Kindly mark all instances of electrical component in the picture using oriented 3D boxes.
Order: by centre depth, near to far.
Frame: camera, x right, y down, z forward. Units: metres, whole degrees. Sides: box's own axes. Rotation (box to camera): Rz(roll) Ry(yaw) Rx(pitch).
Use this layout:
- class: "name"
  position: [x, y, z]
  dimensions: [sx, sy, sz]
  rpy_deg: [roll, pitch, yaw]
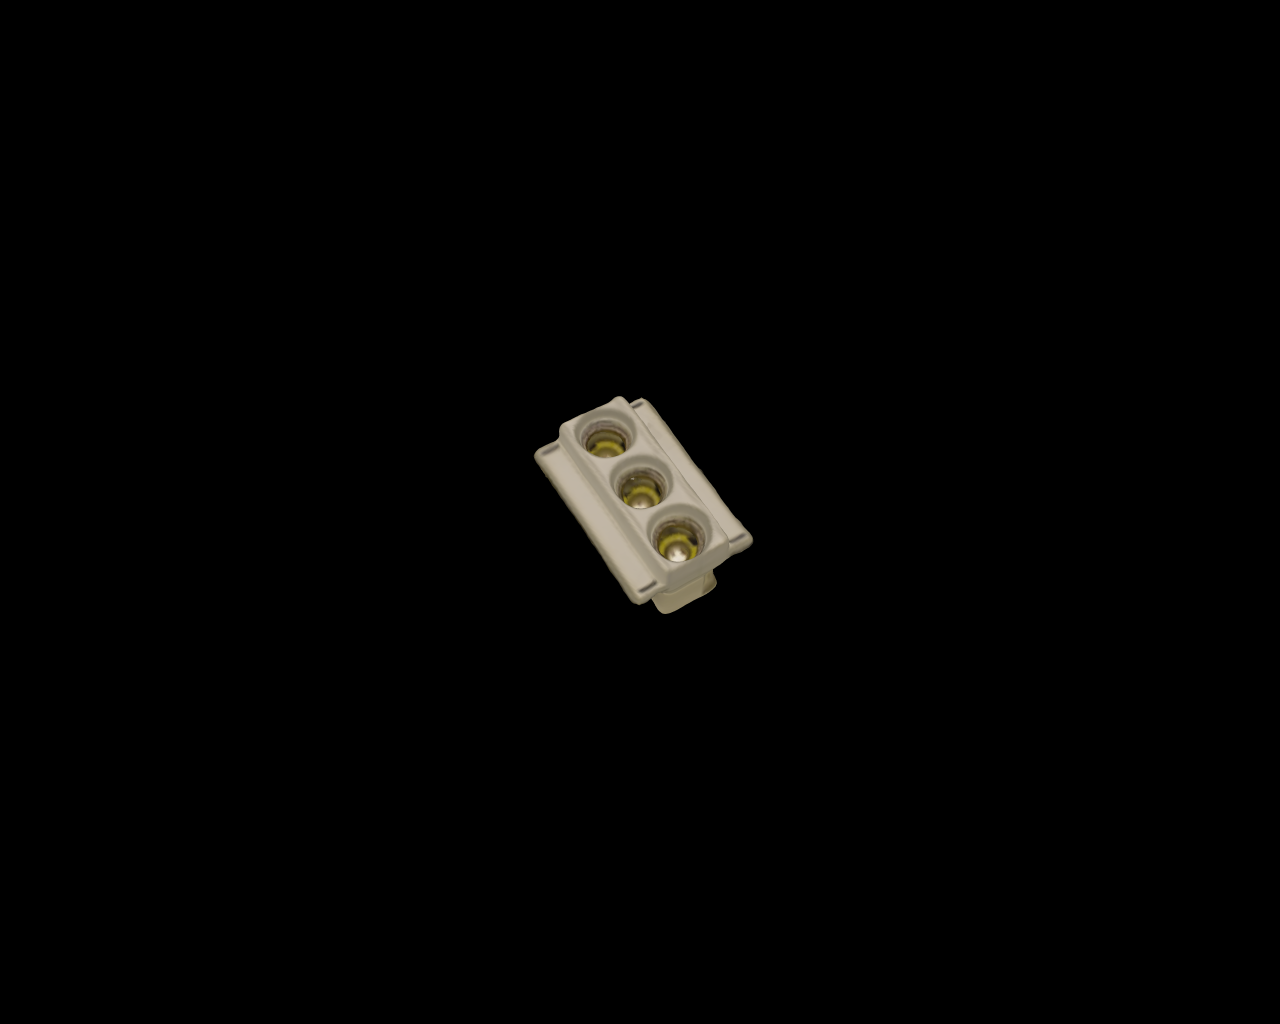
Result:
- class: "electrical component"
  position: [0.001, -0.003, 0.650]
  dimensions: [0.079, 0.121, 0.063]
  rpy_deg: [-28, -28, -16]
